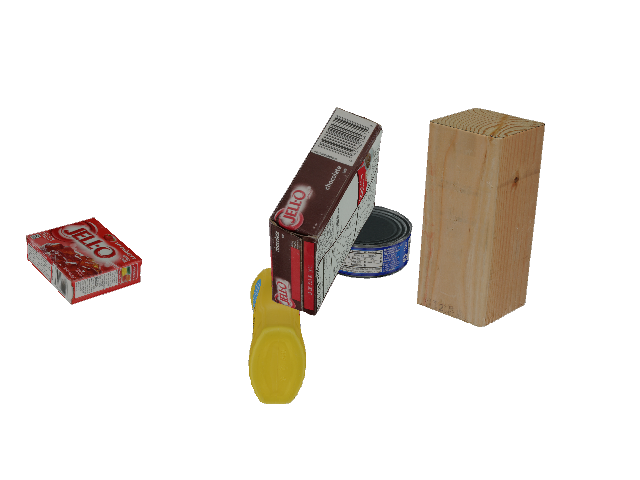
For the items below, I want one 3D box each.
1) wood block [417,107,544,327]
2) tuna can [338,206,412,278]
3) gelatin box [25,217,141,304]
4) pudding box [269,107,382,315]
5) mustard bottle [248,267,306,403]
[{"bbox_3d":[0.169,-0.026,1.136,0.090,0.206,0.090,20,27,38],"label":"wood block"},{"bbox_3d":[0.037,0.000,0.941,0.086,0.034,0.086,1,26,-1],"label":"tuna can"},{"bbox_3d":[-0.220,0.016,0.988,0.073,0.030,0.089,-18,40,-36],"label":"gelatin box"},{"bbox_3d":[0.004,-0.019,0.727,0.039,0.113,0.090,22,-35,14],"label":"pudding box"},{"bbox_3d":[-0.047,0.084,1.146,0.058,0.096,0.191,-1,27,-3],"label":"mustard bottle"}]
